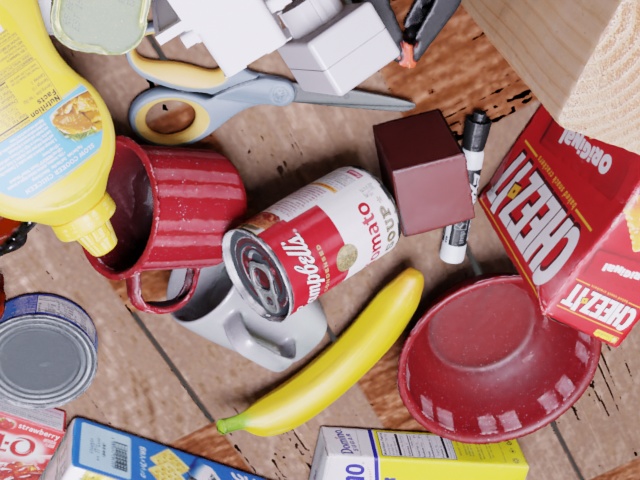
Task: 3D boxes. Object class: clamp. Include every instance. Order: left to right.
[{"bbox_3d":[0.049,-0.193,0.670,0.120,0.039,0.171,5,119,-12],"label":"clamp"}]

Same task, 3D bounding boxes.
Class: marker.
[{"bbox_3d":[0.107,-0.039,0.784,0.020,0.020,0.121,1,120,-11],"label":"marker"}]

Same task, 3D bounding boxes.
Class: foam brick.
[{"bbox_3d":[0.071,-0.048,0.738,0.051,0.078,0.053,-13,122,0],"label":"foam brick"}]

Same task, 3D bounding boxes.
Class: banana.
[{"bbox_3d":[0.012,0.096,0.825,0.198,0.037,0.069,-41,161,8],"label":"banana"}]

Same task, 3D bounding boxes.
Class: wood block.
[{"bbox_3d":[0.162,-0.134,0.627,0.090,0.206,0.090,16,116,-18],"label":"wood block"}]

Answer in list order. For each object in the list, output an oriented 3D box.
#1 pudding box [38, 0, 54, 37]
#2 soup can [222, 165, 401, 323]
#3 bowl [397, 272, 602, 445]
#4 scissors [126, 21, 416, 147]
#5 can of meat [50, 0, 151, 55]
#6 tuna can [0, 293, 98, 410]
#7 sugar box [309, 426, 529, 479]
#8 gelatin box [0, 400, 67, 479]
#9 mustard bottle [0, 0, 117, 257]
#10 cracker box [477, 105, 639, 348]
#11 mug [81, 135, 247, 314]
[{"bbox_3d":[-0.166,-0.171,0.648,0.113,0.039,0.090,-2,119,-11],"label":"pudding box"},{"bbox_3d":[-0.005,0.001,0.705,0.102,0.069,0.068,-31,127,-30],"label":"soup can"},{"bbox_3d":[0.134,0.082,0.839,0.162,0.055,0.162,-4,121,-7],"label":"bowl"},{"bbox_3d":[-0.042,-0.088,0.731,0.201,0.016,0.096,19,117,-19],"label":"scissors"},{"bbox_3d":[-0.119,-0.161,0.590,0.057,0.084,0.102,6,117,-16],"label":"can of meat"},{"bbox_3d":[-0.208,0.082,0.793,0.086,0.034,0.086,-4,121,-7],"label":"tuna can"},{"bbox_3d":[0.080,0.211,0.912,0.176,0.048,0.093,3,120,-13],"label":"sugar box"},{"bbox_3d":[-0.253,0.155,0.830,0.089,0.030,0.073,23,114,-22],"label":"gelatin box"},{"bbox_3d":[-0.177,-0.070,0.630,0.096,0.058,0.191,-40,117,-20],"label":"mustard bottle"},{"bbox_3d":[0.202,-0.065,0.700,0.072,0.164,0.214,23,113,-20],"label":"cracker box"},{"bbox_3d":[-0.103,-0.009,0.707,0.081,0.093,0.117,-1,91,-45],"label":"mug"}]
